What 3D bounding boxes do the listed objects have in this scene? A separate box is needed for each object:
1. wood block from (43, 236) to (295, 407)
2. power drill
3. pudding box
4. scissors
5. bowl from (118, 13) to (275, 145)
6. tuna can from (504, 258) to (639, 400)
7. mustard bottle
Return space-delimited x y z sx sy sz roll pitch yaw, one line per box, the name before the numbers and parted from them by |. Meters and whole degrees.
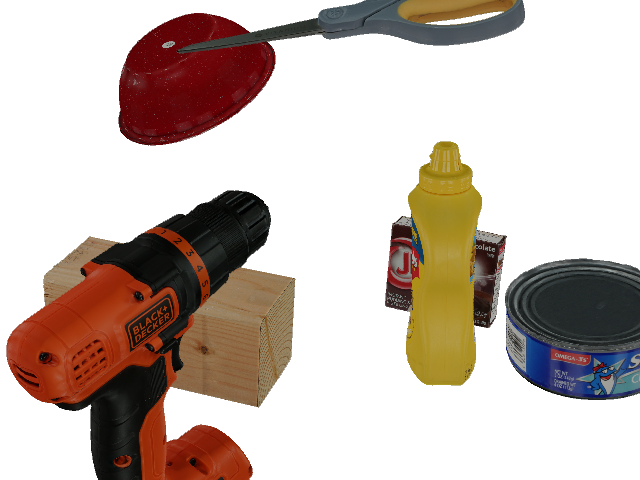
wood block | -0.136 0.071 0.969 0.206 0.091 0.090 11 28 15
power drill | -0.088 0.080 0.624 0.057 0.188 0.184 19 40 35
pudding box | 0.124 0.030 1.068 0.114 0.090 0.039 10 22 18
scissors | 0.021 -0.140 0.633 0.202 0.016 0.096 2 43 19
bowl | -0.125 -0.160 0.978 0.162 0.162 0.055 0 -44 32
tuna can | 0.138 0.045 0.550 0.086 0.034 0.086 -4 28 2
mustard bottle | 0.098 0.013 0.852 0.058 0.192 0.096 1 26 5
